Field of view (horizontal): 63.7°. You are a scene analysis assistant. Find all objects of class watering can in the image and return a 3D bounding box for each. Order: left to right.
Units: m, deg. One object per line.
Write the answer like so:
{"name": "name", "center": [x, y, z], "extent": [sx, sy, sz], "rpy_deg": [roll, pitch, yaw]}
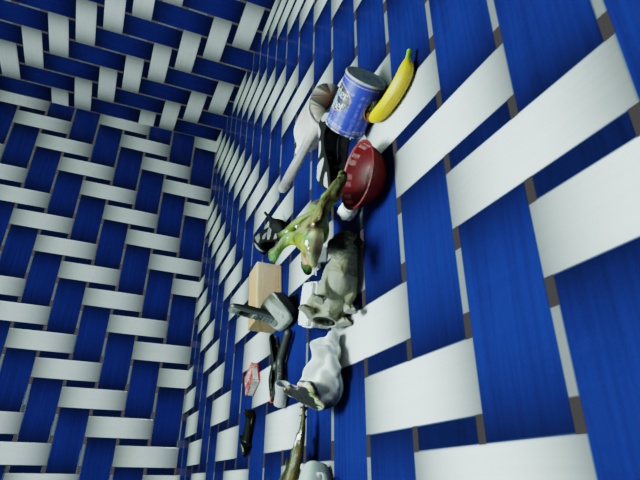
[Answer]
{"name": "watering can", "center": [-0.023, -0.306, 1.468], "extent": [0.220, 0.104, 0.355], "rpy_deg": [-49, 18, 55]}

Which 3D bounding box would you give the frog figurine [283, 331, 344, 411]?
{"name": "frog figurine", "center": [0.011, 0.289, 1.143], "extent": [0.162, 0.123, 0.134], "rpy_deg": [-49, -10, -37]}

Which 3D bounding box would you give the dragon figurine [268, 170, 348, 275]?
{"name": "dragon figurine", "center": [0.004, -0.060, 1.200], "extent": [0.238, 0.122, 0.420], "rpy_deg": [-50, 13, 36]}
